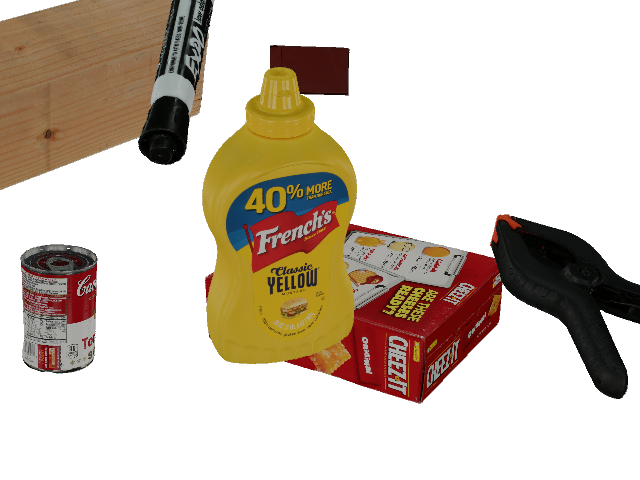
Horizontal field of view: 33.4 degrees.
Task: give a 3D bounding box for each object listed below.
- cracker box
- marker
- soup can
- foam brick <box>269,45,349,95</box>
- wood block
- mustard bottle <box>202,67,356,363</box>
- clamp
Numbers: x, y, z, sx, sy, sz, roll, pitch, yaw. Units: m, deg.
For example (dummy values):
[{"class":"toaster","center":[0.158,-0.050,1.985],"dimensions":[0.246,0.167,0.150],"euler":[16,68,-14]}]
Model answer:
[{"class":"cracker box","center":[0.032,0.053,0.942],"dimensions":[0.214,0.072,0.163],"euler":[14,29,29]},{"class":"marker","center":[-0.060,-0.075,0.453],"dimensions":[0.020,0.121,0.020],"euler":[1,-45,1]},{"class":"soup can","center":[-0.241,0.063,0.982],"dimensions":[0.068,0.102,0.068],"euler":[5,19,-2]},{"class":"foam brick","center":[-0.012,-0.184,1.153],"dimensions":[0.078,0.051,0.053],"euler":[-1,11,-14]},{"class":"wood block","center":[-0.199,-0.127,0.855],"dimensions":[0.090,0.091,0.205],"euler":[38,46,28]},{"class":"mustard bottle","center":[-0.025,-0.016,0.666],"dimensions":[0.096,0.192,0.058],"euler":[-10,33,-17]},{"class":"clamp","center":[0.193,0.036,0.750],"dimensions":[0.120,0.039,0.172],"euler":[-8,43,-32]}]
